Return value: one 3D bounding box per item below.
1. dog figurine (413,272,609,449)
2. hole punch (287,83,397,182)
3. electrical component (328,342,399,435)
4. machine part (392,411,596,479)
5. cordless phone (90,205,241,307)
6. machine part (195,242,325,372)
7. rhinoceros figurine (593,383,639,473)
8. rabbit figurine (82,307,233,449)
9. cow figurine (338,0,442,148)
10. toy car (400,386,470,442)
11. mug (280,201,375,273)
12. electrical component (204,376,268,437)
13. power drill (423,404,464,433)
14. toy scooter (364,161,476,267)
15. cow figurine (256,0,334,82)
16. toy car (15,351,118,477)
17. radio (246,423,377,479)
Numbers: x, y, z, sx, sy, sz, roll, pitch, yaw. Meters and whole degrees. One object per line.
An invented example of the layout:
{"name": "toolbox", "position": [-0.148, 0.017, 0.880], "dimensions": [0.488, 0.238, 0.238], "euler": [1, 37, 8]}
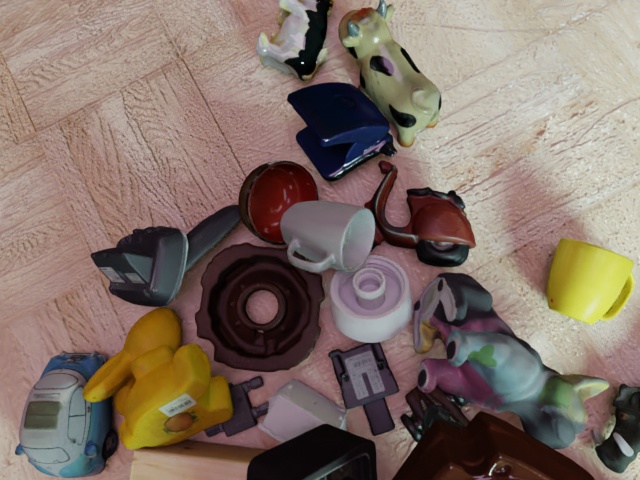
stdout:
{"name": "dog figurine", "position": [0.230, 0.146, 0.656], "dimensions": [0.219, 0.108, 0.192], "euler": [20, 41, -12]}
{"name": "hole punch", "position": [0.026, -0.161, 0.735], "dimensions": [0.116, 0.092, 0.142], "euler": [-31, 57, -5]}
{"name": "electrical component", "position": [0.061, 0.190, 0.688], "dimensions": [0.075, 0.047, 0.119], "euler": [-16, 76, 1]}
{"name": "machine part", "position": [0.164, 0.287, 0.511], "dimensions": [0.201, 0.087, 0.201], "euler": [31, 101, -1]}
{"name": "cordless phone", "position": [-0.199, 0.004, 0.733], "dimensions": [0.184, 0.147, 0.088], "euler": [-44, 117, -35]}
{"name": "machine part", "position": [-0.077, 0.090, 0.715], "dimensions": [0.179, 0.056, 0.179], "euler": [-1, 78, 3]}
{"name": "rhinoceros figurine", "position": [0.417, 0.210, 0.646], "dimensions": [0.190, 0.073, 0.112], "euler": [-43, 80, -6]}
{"name": "rabbit figurine", "position": [-0.204, 0.168, 0.682], "dimensions": [0.162, 0.121, 0.173], "euler": [-32, 50, 5]}
{"name": "cow figurine", "position": [0.091, -0.235, 0.739], "dimensions": [0.085, 0.127, 0.195], "euler": [-34, 80, -7]}
{"name": "toy car", "position": [0.184, 0.264, 0.662], "dimensions": [0.089, 0.053, 0.202], "euler": [-37, 79, -1]}
{"name": "mug", "position": [-0.001, -0.002, 0.673], "dimensions": [0.107, 0.080, 0.109], "euler": [16, 51, 33]}
{"name": "electrical component", "position": [-0.112, 0.220, 0.705], "dimensions": [0.094, 0.021, 0.063], "euler": [-23, 77, 0]}
{"name": "power drill", "position": [0.118, 0.299, 0.612], "dimensions": [0.232, 0.086, 0.207], "euler": [22, 99, 16]}
{"name": "toy scooter", "position": [0.119, -0.039, 0.722], "dimensions": [0.184, 0.075, 0.135], "euler": [8, 77, 10]}
{"name": "cow figurine", "position": [-0.020, -0.322, 0.795], "dimensions": [0.098, 0.068, 0.167], "euler": [26, 84, 3]}
{"name": "toy car", "position": [-0.322, 0.223, 0.679], "dimensions": [0.109, 0.103, 0.161], "euler": [2, 80, 3]}
{"name": "radio", "position": [0.000, 0.319, 0.557], "dimensions": [0.073, 0.131, 0.229], "euler": [7, 103, 44]}
